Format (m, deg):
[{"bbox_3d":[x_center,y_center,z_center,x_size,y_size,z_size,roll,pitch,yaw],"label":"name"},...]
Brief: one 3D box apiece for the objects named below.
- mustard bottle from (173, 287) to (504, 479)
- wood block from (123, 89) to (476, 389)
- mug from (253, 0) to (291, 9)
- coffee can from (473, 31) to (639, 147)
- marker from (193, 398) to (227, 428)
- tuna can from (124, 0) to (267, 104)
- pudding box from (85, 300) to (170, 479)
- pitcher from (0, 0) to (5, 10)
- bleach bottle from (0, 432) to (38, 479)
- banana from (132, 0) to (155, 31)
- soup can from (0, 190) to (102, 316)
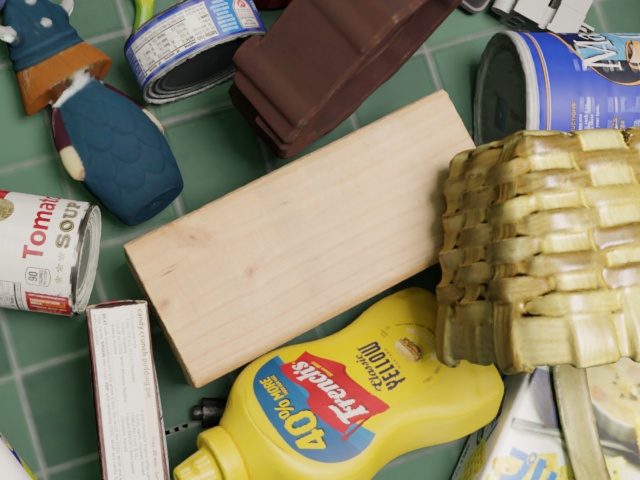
[{"bbox_3d":[0.005,0.100,0.618,0.191,0.058,0.096,-23,55,-23],"label":"mustard bottle"},{"bbox_3d":[-0.004,0.001,0.639,0.206,0.091,0.090,-27,88,-11],"label":"wood block"},{"bbox_3d":[-0.028,-0.205,0.663,0.093,0.081,0.117,10,83,-8],"label":"mug"},{"bbox_3d":[0.178,-0.079,0.669,0.140,0.103,0.103,-2,84,-9],"label":"coffee can"},{"bbox_3d":[-0.018,0.106,0.661,0.121,0.020,0.020,1,83,-9],"label":"marker"},{"bbox_3d":[-0.074,-0.117,0.644,0.086,0.086,0.034,-25,86,-11],"label":"tuna can"},{"bbox_3d":[-0.111,0.092,0.612,0.039,0.090,0.113,-8,85,-11],"label":"pudding box"},{"bbox_3d":[-0.282,-0.219,0.604,0.243,0.145,0.149,30,74,4],"label":"pitcher"},{"bbox_3d":[-0.219,0.097,0.588,0.068,0.103,0.251,-35,90,-21],"label":"bleach bottle"},{"bbox_3d":[-0.166,-0.215,0.666,0.198,0.037,0.069,39,82,-3],"label":"banana"},{"bbox_3d":[-0.184,0.005,0.617,0.102,0.068,0.068,8,82,-2],"label":"soup can"}]
